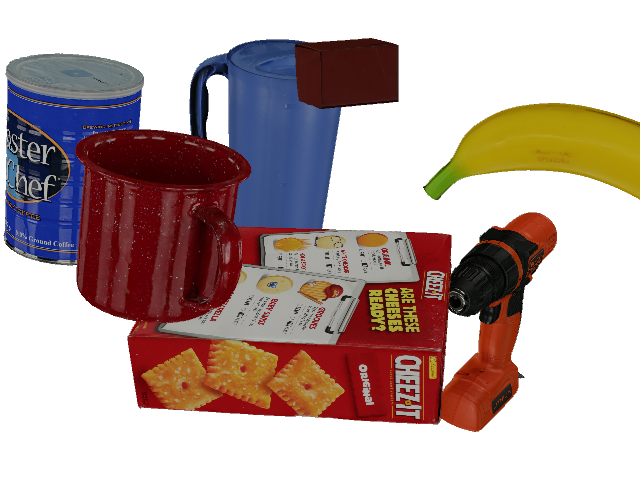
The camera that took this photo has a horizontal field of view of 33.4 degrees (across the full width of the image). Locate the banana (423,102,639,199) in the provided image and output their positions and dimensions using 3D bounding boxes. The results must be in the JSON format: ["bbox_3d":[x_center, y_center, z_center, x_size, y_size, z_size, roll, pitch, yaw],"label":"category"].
[{"bbox_3d":[0.160,-0.033,0.582,0.198,0.070,0.037,16,18,13],"label":"banana"}]

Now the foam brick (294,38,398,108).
[{"bbox_3d":[0.023,-0.146,0.932,0.078,0.051,0.053,-8,20,-23],"label":"foam brick"}]

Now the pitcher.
[{"bbox_3d":[-0.056,-0.099,1.214,0.144,0.243,0.149,-21,38,-40],"label":"pitcher"}]

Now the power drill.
[{"bbox_3d":[0.153,0.080,0.983,0.057,0.188,0.184,24,32,27],"label":"power drill"}]

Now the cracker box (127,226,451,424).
[{"bbox_3d":[-0.014,0.058,0.785,0.214,0.072,0.164,2,29,9],"label":"cracker box"}]

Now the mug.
[{"bbox_3d":[-0.081,-0.003,0.572,0.093,0.081,0.117,-11,30,-43],"label":"mug"}]

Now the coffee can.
[{"bbox_3d":[-0.194,-0.065,0.836,0.102,0.140,0.103,7,23,-3],"label":"coffee can"}]
